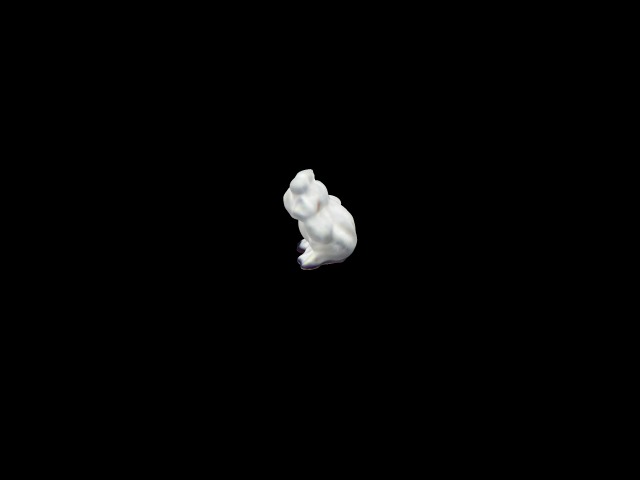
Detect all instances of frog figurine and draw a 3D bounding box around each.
[{"bbox_3d":[0.003,-0.043,0.850,0.123,0.156,0.140,6,25,14],"label":"frog figurine"}]
